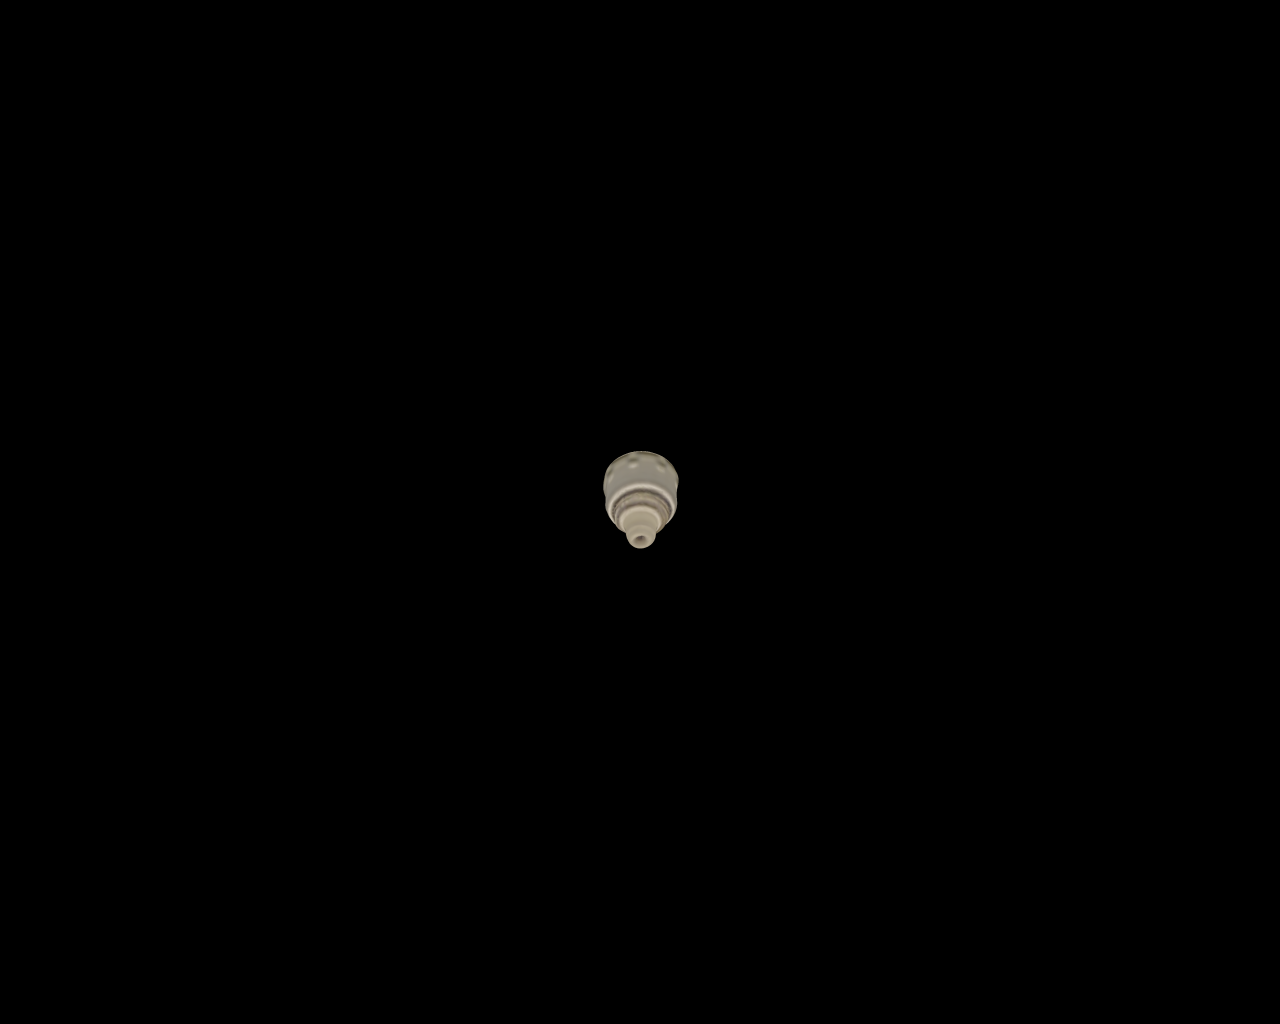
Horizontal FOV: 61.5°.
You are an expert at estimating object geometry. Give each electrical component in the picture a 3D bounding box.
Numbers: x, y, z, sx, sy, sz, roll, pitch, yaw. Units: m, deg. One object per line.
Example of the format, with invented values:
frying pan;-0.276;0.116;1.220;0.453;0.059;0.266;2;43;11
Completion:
electrical component;0.001;-0.003;0.650;0.048;0.048;0.062;0;41;0
